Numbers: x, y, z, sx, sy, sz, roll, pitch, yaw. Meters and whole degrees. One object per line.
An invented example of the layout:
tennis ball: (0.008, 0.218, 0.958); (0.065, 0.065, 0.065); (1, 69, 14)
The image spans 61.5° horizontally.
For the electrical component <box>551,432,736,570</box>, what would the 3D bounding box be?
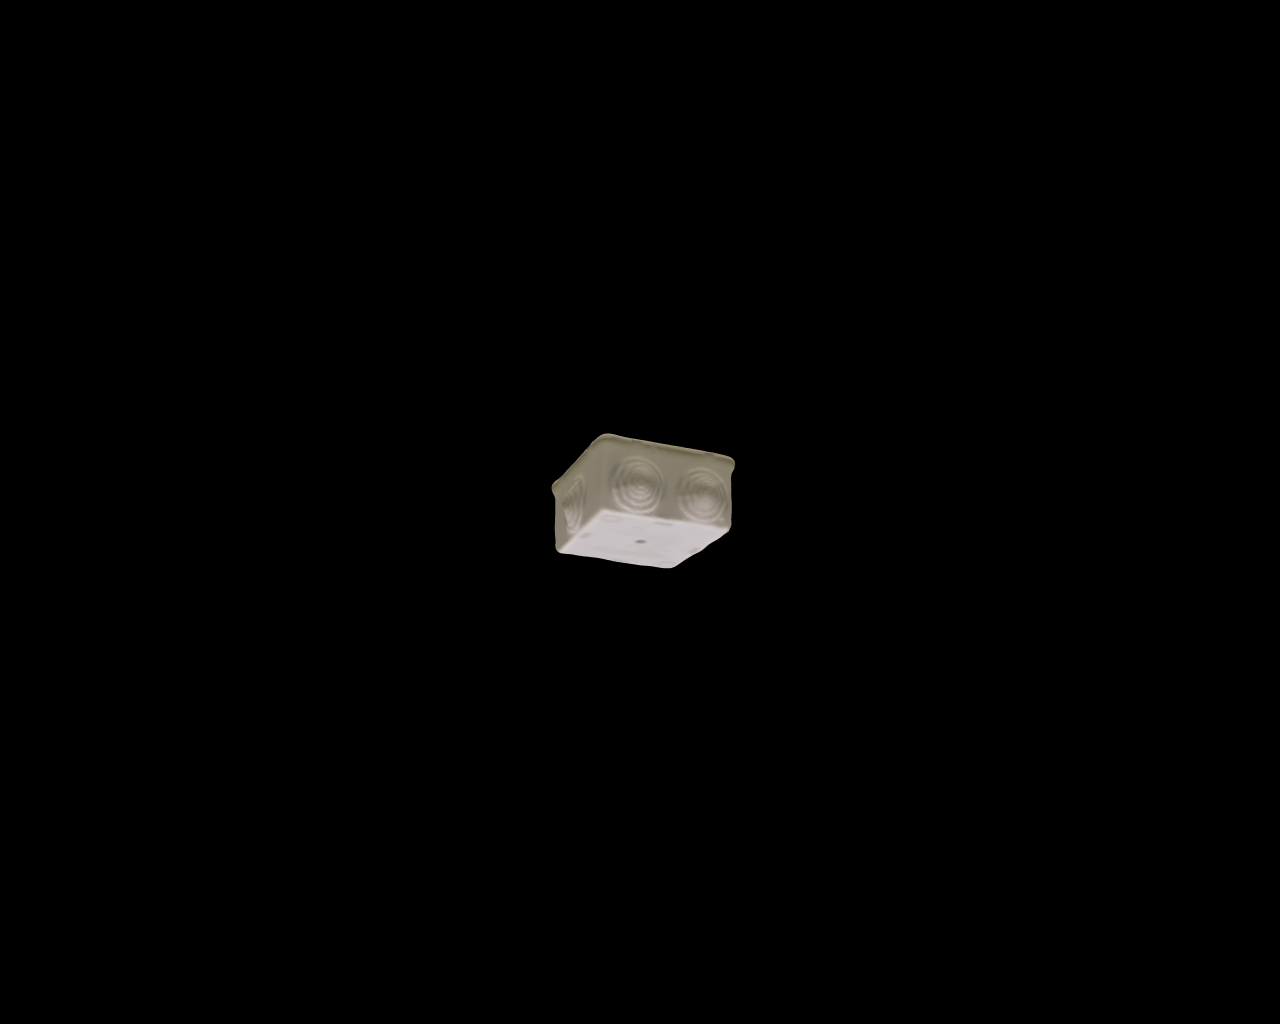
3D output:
electrical component: (0.001, -0.003, 0.650); (0.100, 0.048, 0.099); (9, -23, -22)
